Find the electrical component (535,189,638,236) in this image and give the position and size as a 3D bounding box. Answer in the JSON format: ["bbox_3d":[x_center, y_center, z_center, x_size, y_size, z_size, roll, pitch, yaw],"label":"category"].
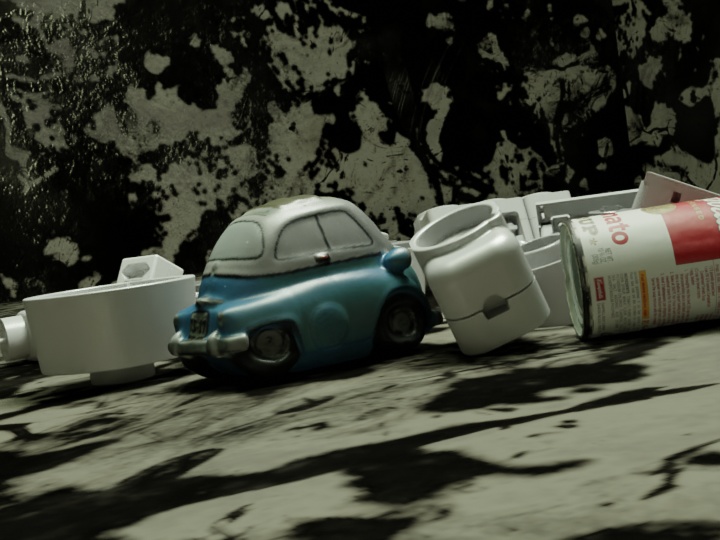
[{"bbox_3d":[0.222,-0.026,0.951,0.121,0.078,0.063,-7,25,13],"label":"electrical component"}]

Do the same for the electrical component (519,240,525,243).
[{"bbox_3d":[0.141,-0.006,1.001,0.043,0.043,0.062,-8,1,-8],"label":"electrical component"}]

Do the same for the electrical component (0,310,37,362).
[{"bbox_3d":[-0.281,0.056,0.908,0.079,0.043,0.077,-10,3,-31],"label":"electrical component"}]

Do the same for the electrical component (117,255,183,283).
[{"bbox_3d":[-0.191,0.031,1.025,0.047,0.065,0.077,-6,-26,34],"label":"electrical component"}]

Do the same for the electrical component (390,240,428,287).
[{"bbox_3d":[-0.008,0.004,1.071,0.109,0.056,0.109,-10,3,-34],"label":"electrical component"}]

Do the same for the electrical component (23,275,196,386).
[{"bbox_3d":[-0.155,0.040,0.686,0.108,0.060,0.108,-8,3,0],"label":"electrical component"}]

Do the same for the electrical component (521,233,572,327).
[{"bbox_3d":[0.127,0.012,0.704,0.099,0.064,0.099,-20,9,3],"label":"electrical component"}]

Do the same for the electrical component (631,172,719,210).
[{"bbox_3d":[0.219,-0.020,0.698,0.089,0.061,0.150,21,10,13],"label":"electrical component"}]

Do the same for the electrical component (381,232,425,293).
[{"bbox_3d":[0.000,0.000,0.846,0.108,0.060,0.108,5,-3,0],"label":"electrical component"}]

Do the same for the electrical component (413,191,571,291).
[{"bbox_3d":[0.134,-0.032,1.080,0.150,0.061,0.089,-8,-19,-13],"label":"electrical component"}]

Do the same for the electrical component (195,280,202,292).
[{"bbox_3d":[-0.102,0.024,0.887,0.108,0.060,0.108,-8,3,0],"label":"electrical component"}]

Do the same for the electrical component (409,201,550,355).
[{"bbox_3d":[0.065,0.000,0.614,0.054,0.059,0.095,-26,17,4],"label":"electrical component"}]

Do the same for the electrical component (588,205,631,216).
[{"bbox_3d":[0.192,-0.016,0.812,0.044,0.065,0.044,-5,6,0],"label":"electrical component"}]

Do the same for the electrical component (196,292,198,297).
[{"bbox_3d":[-0.094,0.038,0.747,0.062,0.048,0.048,-1,4,9],"label":"electrical component"}]
